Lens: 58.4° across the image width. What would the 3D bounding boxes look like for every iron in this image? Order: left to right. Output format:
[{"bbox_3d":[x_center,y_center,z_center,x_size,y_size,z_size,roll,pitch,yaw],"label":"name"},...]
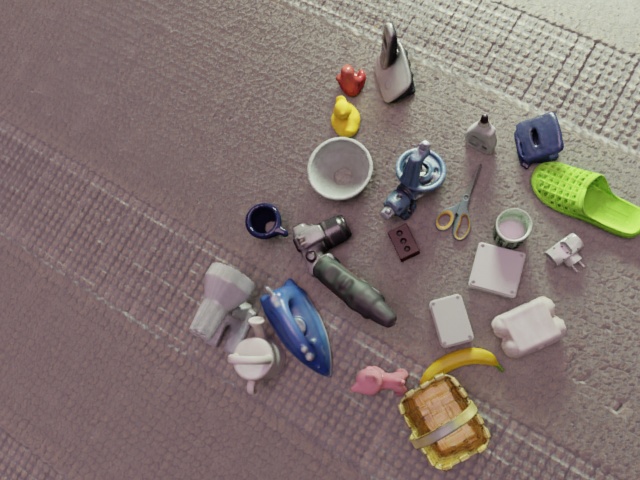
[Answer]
[{"bbox_3d":[-0.053,0.216,1.367,0.118,0.141,0.258,-34,74,3],"label":"iron"}]

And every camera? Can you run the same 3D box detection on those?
[{"bbox_3d":[0.013,0.005,1.418,0.137,0.101,0.143,-28,75,5],"label":"camera"}]

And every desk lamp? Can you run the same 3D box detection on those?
[{"bbox_3d":[-0.229,0.169,1.374,0.117,0.214,0.203,21,83,15],"label":"desk lamp"}]

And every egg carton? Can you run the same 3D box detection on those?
[{"bbox_3d":[0.475,0.200,1.304,0.150,0.069,0.107,-27,75,5],"label":"egg carton"}]

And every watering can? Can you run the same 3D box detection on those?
[{"bbox_3d":[-0.156,0.272,1.348,0.101,0.194,0.173,-19,75,7],"label":"watering can"}]

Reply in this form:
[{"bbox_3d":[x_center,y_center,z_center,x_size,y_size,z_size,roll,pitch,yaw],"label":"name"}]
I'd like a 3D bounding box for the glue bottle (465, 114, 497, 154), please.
[{"bbox_3d":[0.387,-0.259,1.361,0.078,0.173,0.037,34,87,16],"label":"glue bottle"}]

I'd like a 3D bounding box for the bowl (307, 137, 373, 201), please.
[{"bbox_3d":[0.055,-0.173,1.460,0.167,0.075,0.167,-2,78,11],"label":"bowl"}]

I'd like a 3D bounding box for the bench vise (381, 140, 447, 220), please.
[{"bbox_3d":[0.224,-0.137,1.344,0.121,0.220,0.207,19,83,15],"label":"bench vise"}]

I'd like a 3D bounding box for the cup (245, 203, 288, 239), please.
[{"bbox_3d":[-0.122,-0.034,1.456,0.117,0.095,0.092,28,85,15],"label":"cup"}]

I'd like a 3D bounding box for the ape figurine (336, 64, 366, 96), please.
[{"bbox_3d":[0.078,-0.426,1.498,0.077,0.092,0.076,11,81,13],"label":"ape figurine"}]

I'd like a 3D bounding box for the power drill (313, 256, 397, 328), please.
[{"bbox_3d":[0.090,0.127,1.322,0.229,0.208,0.076,37,88,16],"label":"power drill"}]

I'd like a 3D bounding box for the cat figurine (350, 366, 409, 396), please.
[{"bbox_3d":[0.137,0.326,1.319,0.127,0.118,0.067,0,79,11],"label":"cat figurine"}]

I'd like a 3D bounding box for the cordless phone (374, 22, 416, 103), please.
[{"bbox_3d":[0.182,-0.443,1.433,0.094,0.185,0.147,-17,76,8],"label":"cordless phone"}]

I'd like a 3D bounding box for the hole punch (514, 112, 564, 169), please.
[{"bbox_3d":[0.522,-0.239,1.373,0.101,0.091,0.108,-10,77,9],"label":"hole punch"}]

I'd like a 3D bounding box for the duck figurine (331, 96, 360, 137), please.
[{"bbox_3d":[0.062,-0.323,1.484,0.077,0.086,0.104,-11,77,9],"label":"duck figurine"}]
